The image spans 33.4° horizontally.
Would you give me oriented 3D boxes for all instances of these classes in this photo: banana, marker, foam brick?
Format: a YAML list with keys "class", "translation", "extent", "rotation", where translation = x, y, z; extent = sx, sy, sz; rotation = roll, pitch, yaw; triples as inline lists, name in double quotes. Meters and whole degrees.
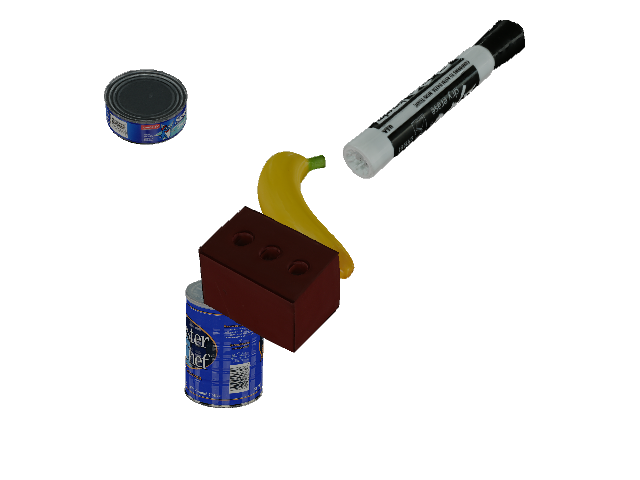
- class: "banana"
  translation: [-0.018, -0.031, 0.918]
  extent: [0.069, 0.037, 0.198]
  rotation: [-3, 34, -6]
- class: "marker"
  translation: [0.057, -0.070, 0.507]
  extent: [0.121, 0.020, 0.020]
  rotation: [-41, 21, -26]
- class: "foam brick"
  translation: [-0.033, 0.025, 0.692]
  extent: [0.078, 0.051, 0.052]
  rotation: [26, 49, 23]

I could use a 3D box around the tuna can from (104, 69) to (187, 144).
- class: "tuna can"
  translation: [-0.183, -0.140, 1.119]
  extent: [0.086, 0.086, 0.034]
  rotation: [0, -43, -7]

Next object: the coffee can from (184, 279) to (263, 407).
- class: "coffee can"
  translation: [-0.123, 0.129, 1.371]
  extent: [0.103, 0.140, 0.103]
  rotation: [3, 18, -1]
